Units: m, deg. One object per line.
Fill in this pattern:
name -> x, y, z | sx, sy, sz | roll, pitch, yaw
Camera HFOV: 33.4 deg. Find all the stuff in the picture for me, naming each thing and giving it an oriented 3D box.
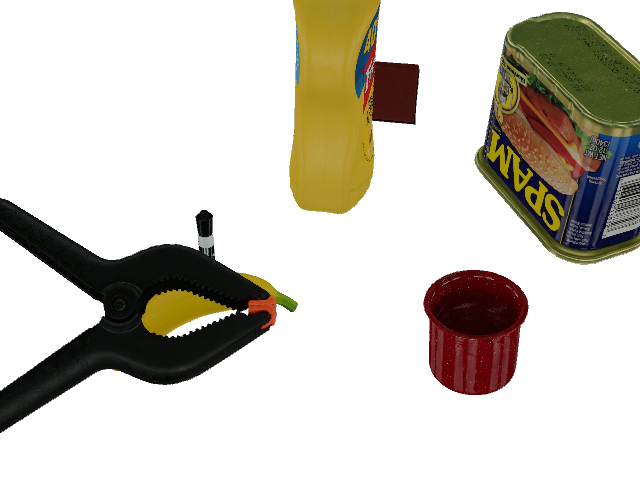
foam brick -> 0.052, -0.140, 0.996 | 0.078, 0.051, 0.053 | 5, 15, 3
marker -> -0.127, 0.020, 1.198 | 0.020, 0.121, 0.020 | 0, 32, 0
mug -> 0.140, 0.080, 0.988 | 0.093, 0.081, 0.117 | -6, 39, -3
can of meat -> 0.127, -0.053, 0.537 | 0.057, 0.084, 0.102 | -15, 46, -19
banana -> -0.124, 0.070, 0.996 | 0.198, 0.069, 0.037 | -18, 23, 15
clamp -> -0.136, 0.039, 0.703 | 0.210, 0.164, 0.036 | -7, -21, -4
mustard bottle -> 0.010, -0.118, 0.691 | 0.058, 0.192, 0.096 | 7, 39, 8
